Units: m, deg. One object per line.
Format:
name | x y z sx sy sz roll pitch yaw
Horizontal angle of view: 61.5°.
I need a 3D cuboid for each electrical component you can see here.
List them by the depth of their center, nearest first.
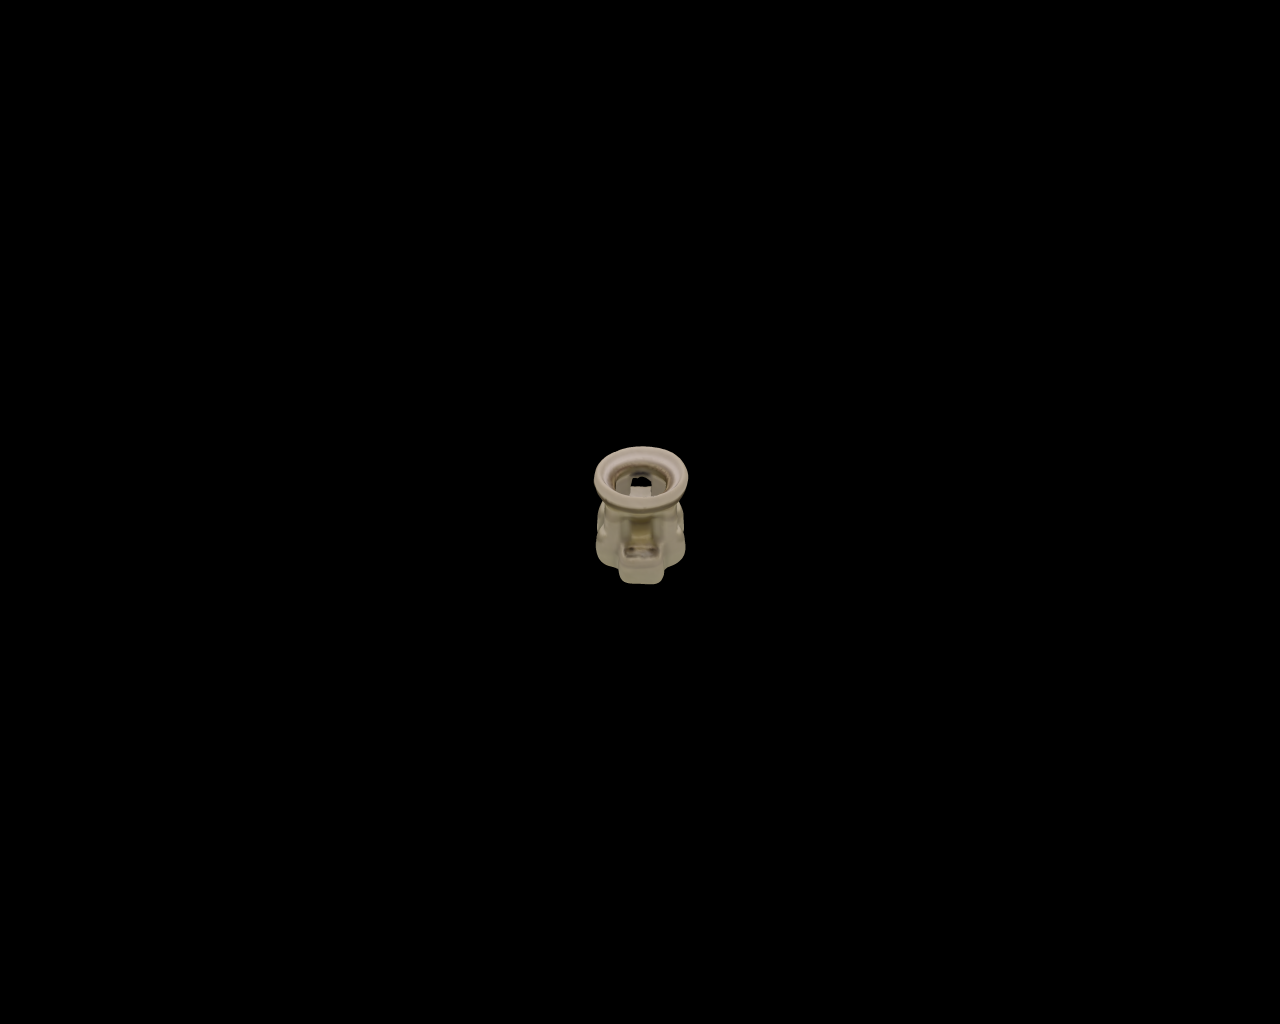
electrical component | 0.001 -0.003 0.650 0.058 0.056 0.078 0 37 0
